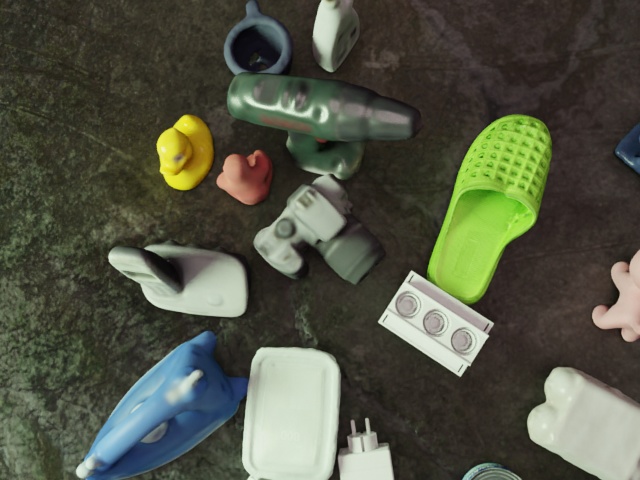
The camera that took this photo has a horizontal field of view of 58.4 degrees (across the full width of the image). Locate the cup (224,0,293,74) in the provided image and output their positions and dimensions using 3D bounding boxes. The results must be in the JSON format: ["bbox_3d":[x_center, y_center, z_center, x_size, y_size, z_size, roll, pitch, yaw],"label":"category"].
[{"bbox_3d":[-0.080,-0.258,0.790,0.091,0.095,0.118,-10,81,3],"label":"cup"}]

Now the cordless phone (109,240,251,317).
[{"bbox_3d":[-0.168,0.045,0.709,0.147,0.185,0.094,4,82,5],"label":"cordless phone"}]

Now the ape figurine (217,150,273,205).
[{"bbox_3d":[-0.103,-0.089,0.770,0.078,0.092,0.076,-13,81,3],"label":"ape figurine"}]

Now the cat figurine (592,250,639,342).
[{"bbox_3d":[0.401,0.059,0.698,0.067,0.118,0.128,21,84,7],"label":"cat figurine"}]

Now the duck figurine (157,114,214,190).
[{"bbox_3d":[-0.192,-0.127,0.785,0.077,0.086,0.105,13,83,6],"label":"duck figurine"}]

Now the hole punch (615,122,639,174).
[{"bbox_3d":[0.461,-0.127,0.733,0.109,0.091,0.101,-45,81,-2],"label":"hole punch"}]

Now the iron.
[{"bbox_3d":[-0.216,0.231,0.709,0.258,0.141,0.118,-40,81,-2],"label":"iron"}]

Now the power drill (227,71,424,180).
[{"bbox_3d":[0.008,-0.141,0.710,0.229,0.208,0.076,14,83,6],"label":"power drill"}]

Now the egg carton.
[{"bbox_3d":[0.337,0.229,0.704,0.150,0.069,0.107,27,85,8],"label":"egg carton"}]

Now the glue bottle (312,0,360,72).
[{"bbox_3d":[0.019,-0.289,0.748,0.037,0.173,0.078,35,86,9],"label":"glue bottle"}]

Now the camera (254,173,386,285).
[{"bbox_3d":[0.007,0.003,0.744,0.136,0.101,0.143,44,87,9],"label":"camera"}]
